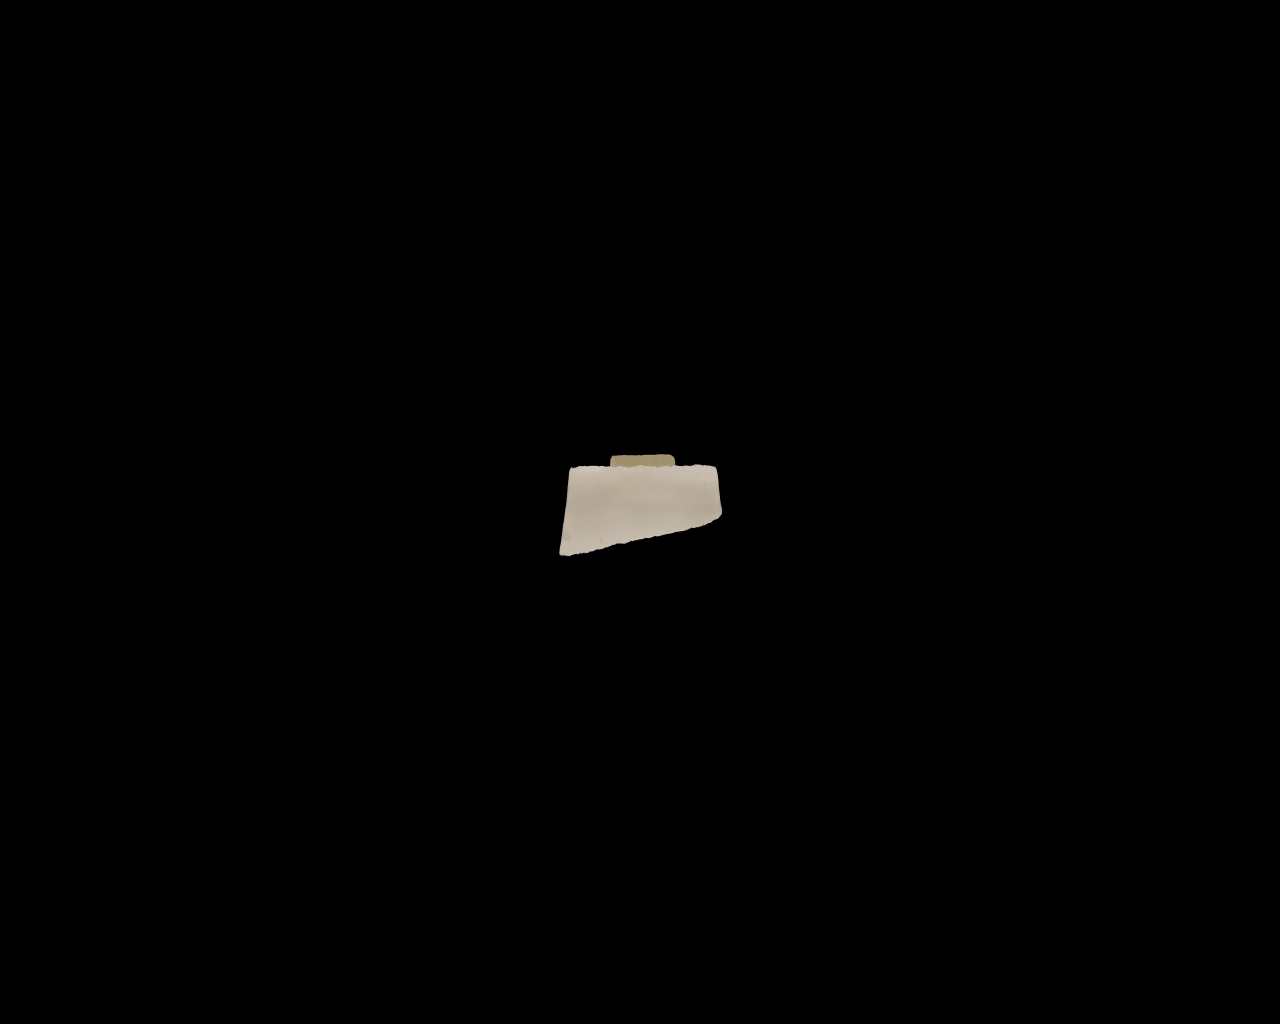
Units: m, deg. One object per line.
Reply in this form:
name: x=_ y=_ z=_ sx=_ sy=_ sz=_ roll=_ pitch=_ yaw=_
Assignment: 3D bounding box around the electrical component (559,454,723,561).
electrical component: x=0.001 y=-0.003 z=0.650 sx=0.099 sy=0.064 sz=0.099 roll=0 pitch=0 yaw=0
